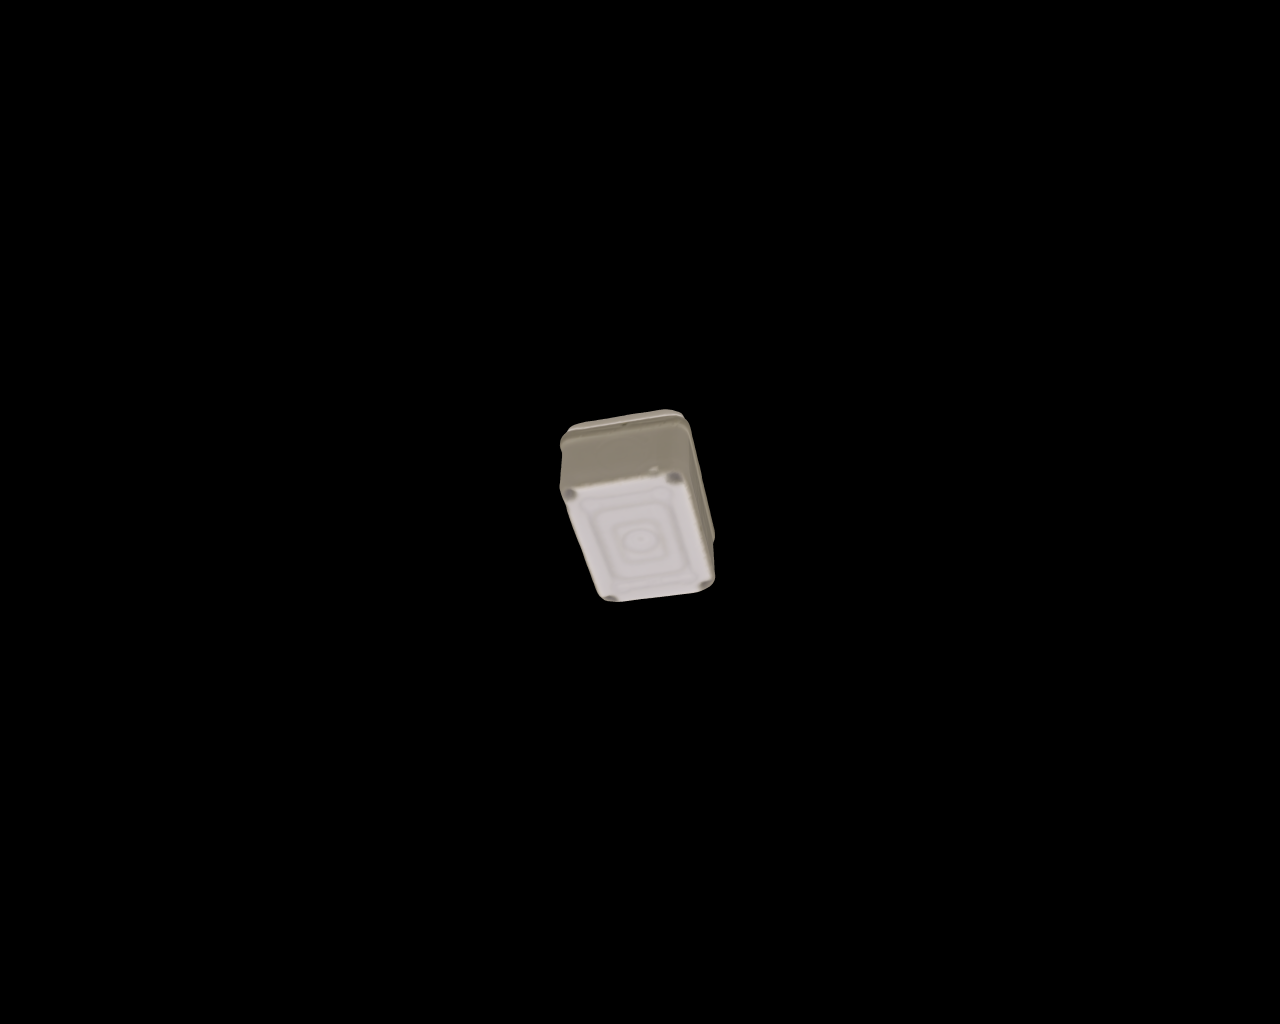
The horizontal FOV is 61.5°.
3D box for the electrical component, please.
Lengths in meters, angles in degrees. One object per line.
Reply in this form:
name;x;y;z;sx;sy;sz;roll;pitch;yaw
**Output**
electrical component;0.001;-0.003;0.650;0.078;0.057;0.113;-8;-43;9
